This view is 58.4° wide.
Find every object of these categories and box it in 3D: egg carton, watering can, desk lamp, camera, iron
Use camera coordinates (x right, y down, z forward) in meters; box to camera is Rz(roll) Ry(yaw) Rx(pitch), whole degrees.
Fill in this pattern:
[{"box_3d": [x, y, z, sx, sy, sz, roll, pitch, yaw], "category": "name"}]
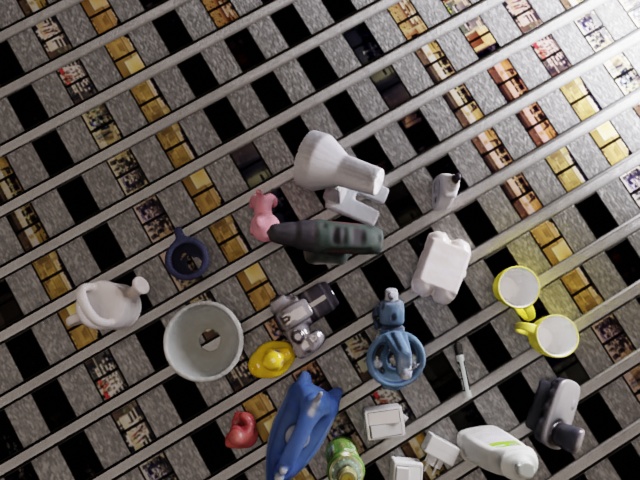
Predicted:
[{"box_3d": [0.265, 0.061, 1.252, 0.107, 0.069, 0.150, 20, 82, 2], "category": "egg carton"}, {"box_3d": [-0.434, 0.127, 1.163, 0.101, 0.194, 0.173, 41, 83, 5], "category": "watering can"}, {"box_3d": [0.050, -0.129, 1.201, 0.203, 0.213, 0.118, 23, 82, 2], "category": "desk lamp"}, {"box_3d": [-0.022, 0.160, 1.215, 0.137, 0.101, 0.143, -31, 84, -5], "category": "camera"}, {"box_3d": [-0.048, 0.406, 1.160, 0.118, 0.141, 0.258, 25, 82, 2], "category": "iron"}]

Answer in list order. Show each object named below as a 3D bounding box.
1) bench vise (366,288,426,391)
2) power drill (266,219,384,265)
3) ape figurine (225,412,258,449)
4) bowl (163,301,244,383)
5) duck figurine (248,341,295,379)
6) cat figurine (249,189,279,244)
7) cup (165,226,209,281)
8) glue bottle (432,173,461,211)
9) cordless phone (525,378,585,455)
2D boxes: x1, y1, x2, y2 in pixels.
[{"box_3d": [0.142, 0.206, 1.153, 0.121, 0.219, 0.207, -20, 83, -4], "category": "bench vise"}, {"box_3d": [0.011, 0.004, 1.184, 0.229, 0.208, 0.076, 1, 82, -1], "category": "power drill"}, {"box_3d": [-0.166, 0.401, 1.182, 0.078, 0.092, 0.076, -39, 84, -6], "category": "ape figurine"}, {"box_3d": [-0.241, 0.215, 1.215, 0.167, 0.074, 0.167, 0, 82, -1], "category": "bowl"}, {"box_3d": [-0.103, 0.254, 1.208, 0.104, 0.086, 0.077, -23, 83, -4], "category": "duck figurine"}, {"box_3d": [-0.121, -0.048, 1.234, 0.067, 0.117, 0.128, -9, 82, -2], "category": "cat figurine"}, {"box_3d": [-0.282, 0.032, 1.230, 0.091, 0.095, 0.118, -20, 83, -4], "category": "cup"}, {"box_3d": [0.275, -0.114, 1.225, 0.037, 0.173, 0.078, 4, 82, 0], "category": "glue bottle"}, {"box_3d": [0.502, 0.359, 1.158, 0.094, 0.185, 0.148, 18, 82, 2], "category": "cordless phone"}]
